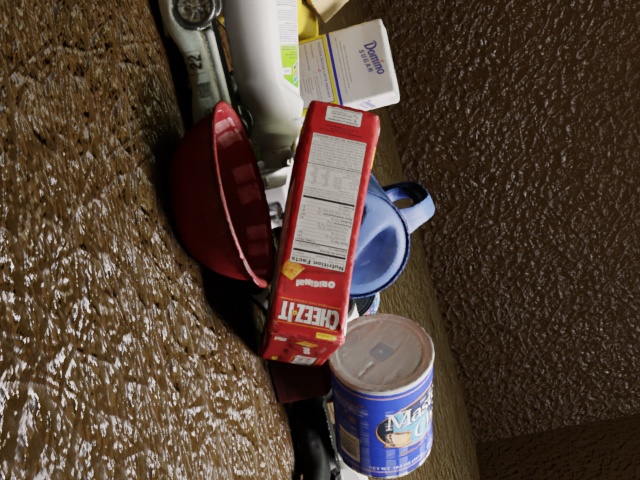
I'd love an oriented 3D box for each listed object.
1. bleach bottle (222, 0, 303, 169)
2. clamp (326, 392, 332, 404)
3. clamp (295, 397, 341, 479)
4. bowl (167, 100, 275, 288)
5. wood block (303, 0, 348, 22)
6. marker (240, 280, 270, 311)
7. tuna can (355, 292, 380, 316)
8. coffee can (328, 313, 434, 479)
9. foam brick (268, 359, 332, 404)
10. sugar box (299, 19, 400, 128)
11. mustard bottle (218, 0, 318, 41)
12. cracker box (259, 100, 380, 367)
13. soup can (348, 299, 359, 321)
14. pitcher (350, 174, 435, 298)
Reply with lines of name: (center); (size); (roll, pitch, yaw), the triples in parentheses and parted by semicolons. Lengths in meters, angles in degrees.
bleach bottle: (-0.056, -0.194, 1.037); (0.102, 0.068, 0.251); (-27, 114, -67)
clamp: (-0.009, 0.122, 1.198); (0.120, 0.039, 0.171); (-84, 159, -67)
clamp: (-0.001, 0.236, 1.107); (0.164, 0.036, 0.210); (62, 16, -58)
bowl: (-0.087, -0.033, 0.900); (0.162, 0.055, 0.162); (-12, 90, -81)
wood block: (-0.040, -0.363, 1.231); (0.206, 0.090, 0.090); (47, 4, 11)
marker: (-0.055, 0.058, 1.077); (0.121, 0.020, 0.020); (57, 22, -65)
tuna can: (0.033, 0.073, 1.375); (0.033, 0.086, 0.086); (63, 17, -61)
coffee can: (0.063, 0.158, 1.076); (0.103, 0.103, 0.140); (-92, 178, -48)
foam brick: (-0.022, 0.121, 1.090); (0.051, 0.053, 0.078); (-30, 108, -80)
sugar box: (-0.003, -0.183, 1.223); (0.048, 0.176, 0.093); (43, 35, -74)
mustard bottle: (-0.066, -0.257, 1.194); (0.191, 0.096, 0.058); (33, 57, -76)
cracker box: (-0.001, 0.001, 0.987); (0.164, 0.072, 0.213); (114, -14, -76)
soup can: (0.024, 0.122, 1.312); (0.068, 0.068, 0.102); (-89, 163, -55)
pitcher: (0.044, -0.030, 1.345); (0.243, 0.149, 0.145); (-99, -151, -73)
